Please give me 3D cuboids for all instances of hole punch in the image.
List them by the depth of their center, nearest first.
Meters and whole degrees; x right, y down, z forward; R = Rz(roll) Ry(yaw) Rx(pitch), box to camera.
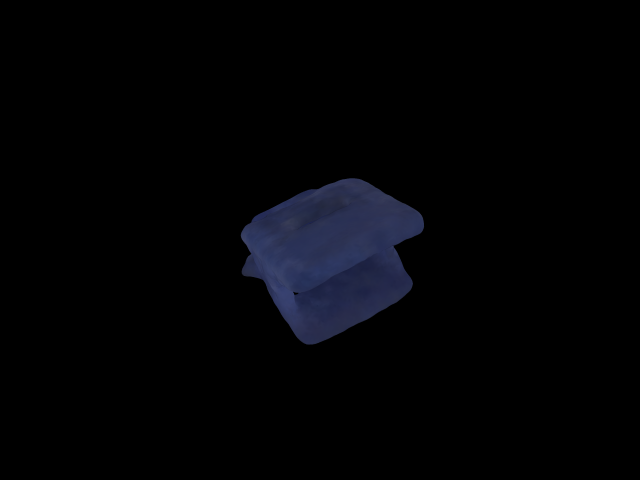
[{"bbox_3d":[0.004,0.001,0.400,0.109,0.091,0.101,-26,58,-18],"label":"hole punch"}]
